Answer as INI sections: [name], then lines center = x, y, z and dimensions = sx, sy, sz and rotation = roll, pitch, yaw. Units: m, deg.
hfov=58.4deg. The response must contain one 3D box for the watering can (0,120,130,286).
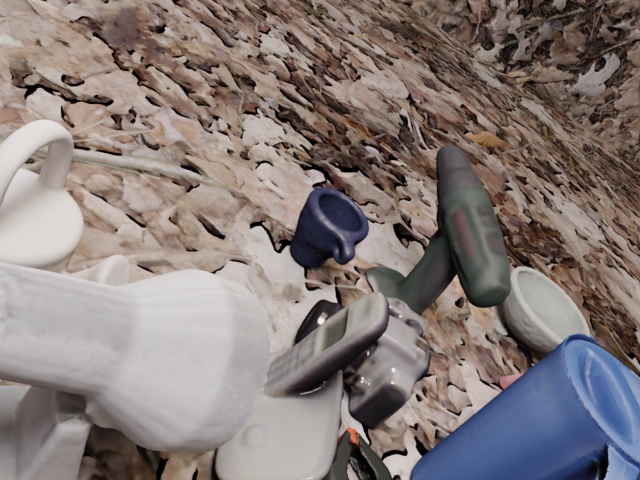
[watering can]
center = -0.230, -0.007, 0.441
dimensions = 0.173, 0.193, 0.101
rotation = 23, 37, -22

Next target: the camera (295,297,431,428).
[camera]
center = 0.051, 0.112, 0.654
dimensions = 0.137, 0.100, 0.143
rotation = 34, 34, -7

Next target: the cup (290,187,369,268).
[cup]
center = 0.007, 0.003, 0.744
dimensions = 0.092, 0.095, 0.117
rotation = 15, 40, -31

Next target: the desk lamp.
[desk lamp]
center = -0.163, 0.097, 0.365
dimensions = 0.204, 0.213, 0.117
rotation = 10, 43, -36

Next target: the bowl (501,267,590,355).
[bowl]
center = 0.358, 0.129, 0.948
dimensions = 0.168, 0.074, 0.167
rotation = 25, 36, -20

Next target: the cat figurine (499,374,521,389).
[cat figurine]
center = 0.339, 0.198, 0.811
dimensions = 0.128, 0.117, 0.067
rotation = 11, 43, -35

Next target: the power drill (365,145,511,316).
[power drill]
center = 0.155, 0.013, 0.770
dimensions = 0.076, 0.208, 0.229
rotation = 12, 42, -34

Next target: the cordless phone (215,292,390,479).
[cordless phone]
center = -0.007, 0.133, 0.497
dimensions = 0.094, 0.185, 0.147
rotation = 28, 35, -16
